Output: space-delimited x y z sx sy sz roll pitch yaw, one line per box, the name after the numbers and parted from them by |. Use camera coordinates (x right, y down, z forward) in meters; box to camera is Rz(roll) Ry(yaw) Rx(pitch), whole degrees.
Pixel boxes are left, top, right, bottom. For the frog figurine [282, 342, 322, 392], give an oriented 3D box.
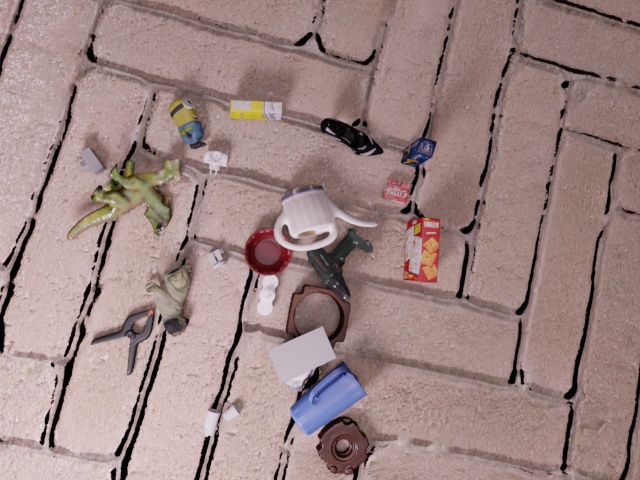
-0.078 0.418 1.714 0.161 0.121 0.137 26 89 31 | frog figurine

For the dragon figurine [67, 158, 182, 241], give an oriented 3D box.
-0.605 -0.114 1.689 0.241 0.122 0.413 35 82 -11 | dragon figurine

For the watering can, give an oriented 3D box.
0.005 -0.088 1.748 0.348 0.102 0.227 -15 73 -10 | watering can
